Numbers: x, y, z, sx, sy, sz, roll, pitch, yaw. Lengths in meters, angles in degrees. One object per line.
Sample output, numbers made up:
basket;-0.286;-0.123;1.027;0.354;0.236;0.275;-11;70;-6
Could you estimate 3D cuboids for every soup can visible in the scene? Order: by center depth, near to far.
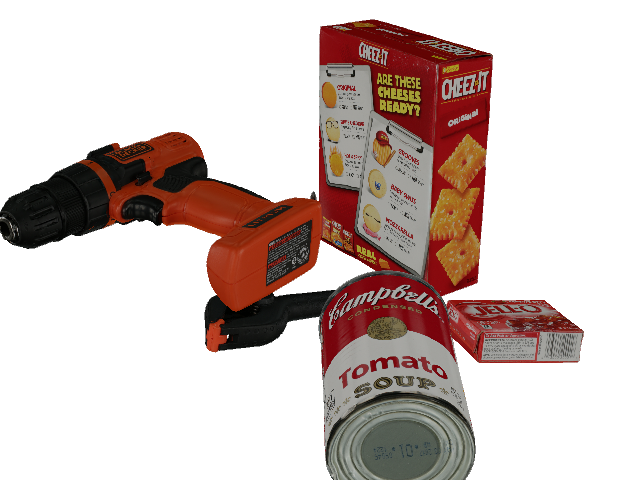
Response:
soup can;0.034;0.069;0.508;0.068;0.068;0.102;0;30;-1

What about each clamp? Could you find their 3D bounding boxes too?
clamp;-0.066;0.062;1.054;0.120;0.039;0.171;18;22;34

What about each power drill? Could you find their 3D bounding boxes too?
power drill;-0.108;-0.016;0.763;0.188;0.057;0.184;25;36;30

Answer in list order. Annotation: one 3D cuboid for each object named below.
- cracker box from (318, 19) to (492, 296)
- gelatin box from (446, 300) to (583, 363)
cracker box;0.072;-0.077;0.959;0.072;0.214;0.164;-16;29;-33
gelatin box;0.152;0.071;0.850;0.089;0.030;0.073;1;15;-14
